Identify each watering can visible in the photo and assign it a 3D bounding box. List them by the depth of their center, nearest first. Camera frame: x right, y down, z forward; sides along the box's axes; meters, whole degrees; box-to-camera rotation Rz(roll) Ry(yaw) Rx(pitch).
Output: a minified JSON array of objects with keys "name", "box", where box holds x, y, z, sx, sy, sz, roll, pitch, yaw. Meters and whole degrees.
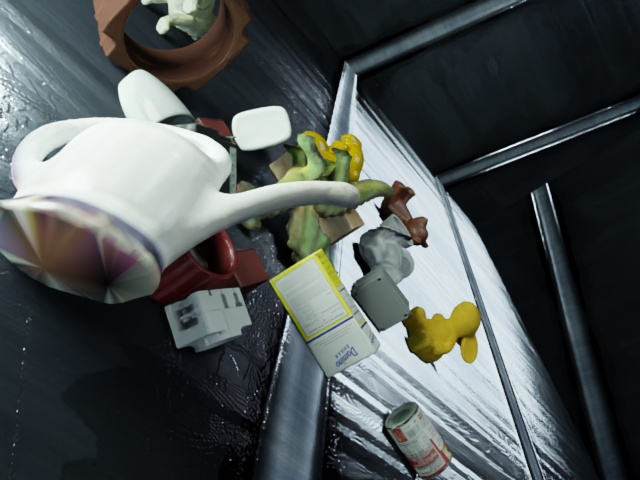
[{"name":"watering can","box":[-0.144,-0.037,0.494,0.348,0.101,0.230,14,43,5]}]

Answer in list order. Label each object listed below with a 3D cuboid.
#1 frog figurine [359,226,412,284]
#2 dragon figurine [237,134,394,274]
[{"name":"frog figurine","box":[0.146,0.055,1.223,0.136,0.123,0.161,37,62,-60]},{"name":"dragon figurine","box":[0.003,-0.048,0.944,0.407,0.122,0.245,18,75,-40]}]
